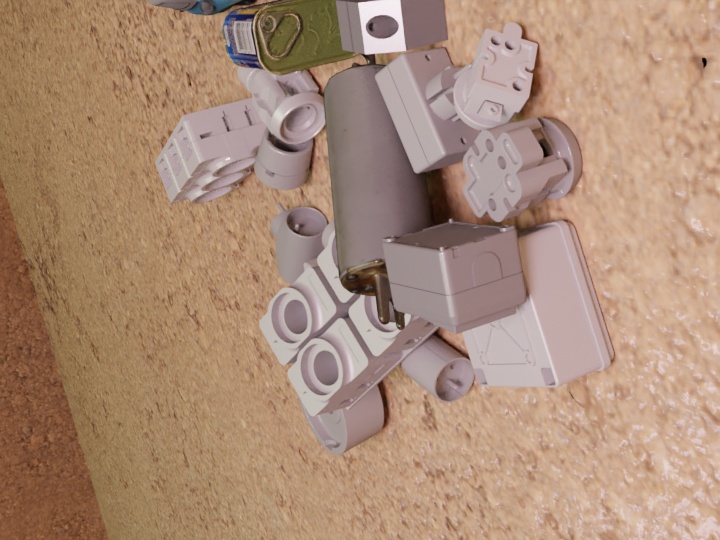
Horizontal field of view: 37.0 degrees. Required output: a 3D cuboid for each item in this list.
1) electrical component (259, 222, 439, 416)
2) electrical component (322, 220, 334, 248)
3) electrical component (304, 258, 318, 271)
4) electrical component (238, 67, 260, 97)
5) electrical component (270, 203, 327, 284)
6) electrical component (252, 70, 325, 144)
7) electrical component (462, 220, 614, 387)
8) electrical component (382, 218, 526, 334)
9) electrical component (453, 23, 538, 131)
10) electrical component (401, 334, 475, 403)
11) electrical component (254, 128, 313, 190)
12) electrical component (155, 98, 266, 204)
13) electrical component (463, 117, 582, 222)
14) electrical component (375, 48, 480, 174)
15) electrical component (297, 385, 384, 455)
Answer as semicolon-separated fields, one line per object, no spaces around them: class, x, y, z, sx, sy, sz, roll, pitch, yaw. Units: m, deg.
electrical component;-0.001;0.033;0.929;0.186;0.060;0.105;-46;66;34
electrical component;0.000;0.000;1.013;0.077;0.043;0.079;50;147;37
electrical component;-0.032;0.023;1.088;0.076;0.047;0.083;27;131;55
electrical component;-0.096;-0.188;1.078;0.065;0.044;0.044;52;149;43
electrical component;-0.069;-0.037;1.125;0.079;0.043;0.077;55;150;31
electrical component;-0.066;-0.157;1.020;0.057;0.058;0.078;57;152;32
electrical component;0.118;0.027;0.782;0.109;0.056;0.108;-12;97;64
electrical component;0.061;0.003;0.737;0.096;0.062;0.061;12;116;62
electrical component;0.091;-0.126;0.732;0.055;0.048;0.066;118;166;-65
electrical component;0.060;0.080;0.950;0.081;0.043;0.043;35;137;51
electrical component;-0.075;-0.115;1.071;0.055;0.055;0.047;56;147;28
electrical component;-0.162;-0.126;1.193;0.061;0.089;0.150;68;155;5
electrical component;0.111;-0.070;0.727;0.058;0.057;0.078;62;153;17
electrical component;0.063;-0.126;0.797;0.076;0.047;0.083;-29;81;50
electrical component;-0.016;0.131;1.117;0.108;0.060;0.108;43;144;44
